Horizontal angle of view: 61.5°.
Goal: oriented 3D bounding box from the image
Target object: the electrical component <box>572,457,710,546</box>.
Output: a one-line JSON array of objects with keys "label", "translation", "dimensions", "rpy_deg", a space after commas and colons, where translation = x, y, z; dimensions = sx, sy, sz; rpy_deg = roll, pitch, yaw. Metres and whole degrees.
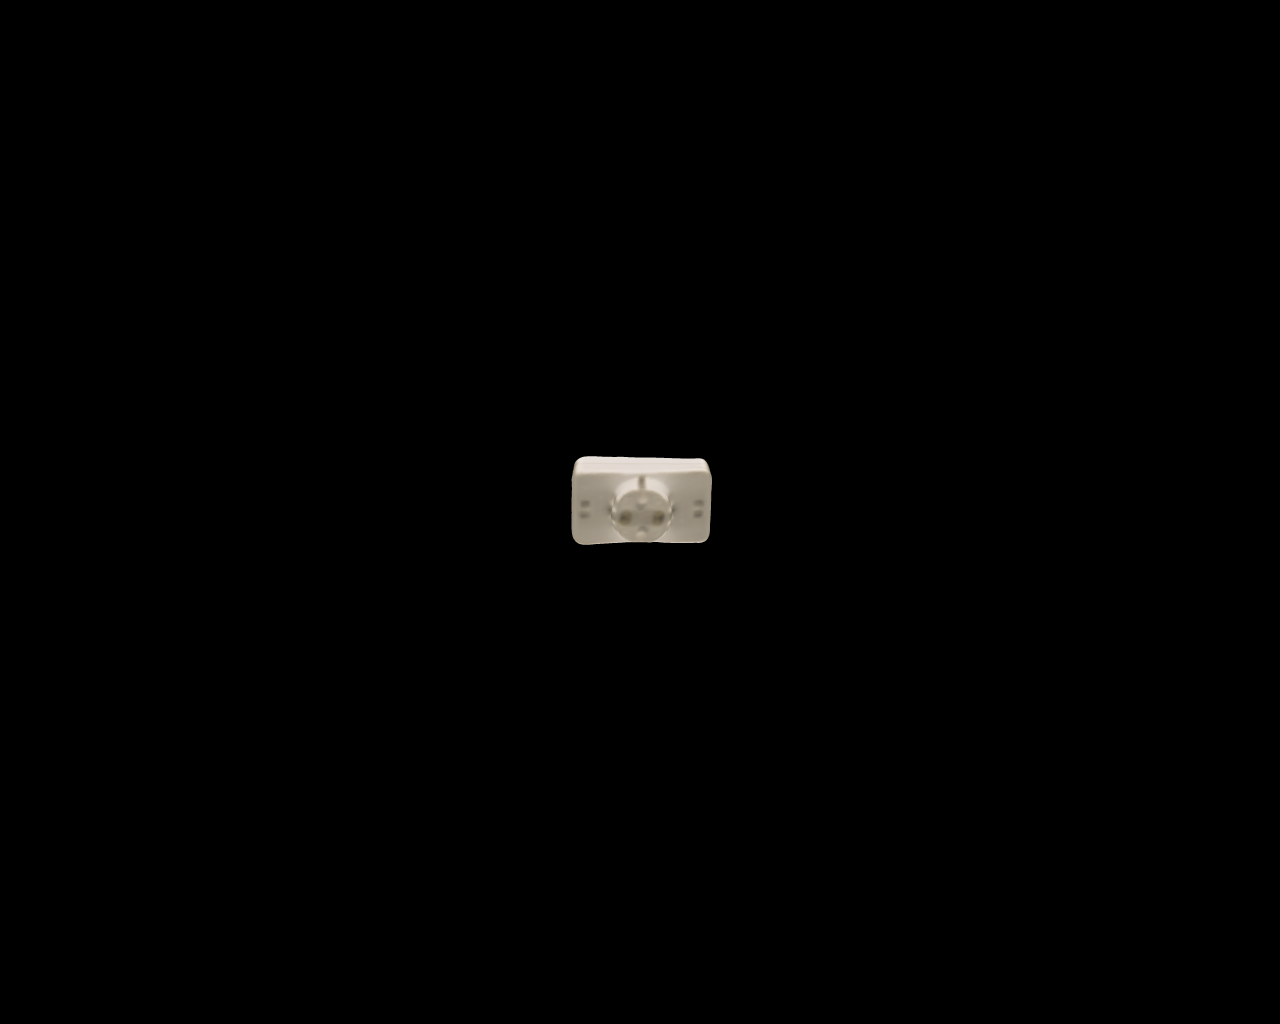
[{"label": "electrical component", "translation": [0.001, -0.003, 0.650], "dimensions": [0.083, 0.047, 0.076], "rpy_deg": [0, 16, 0]}]
